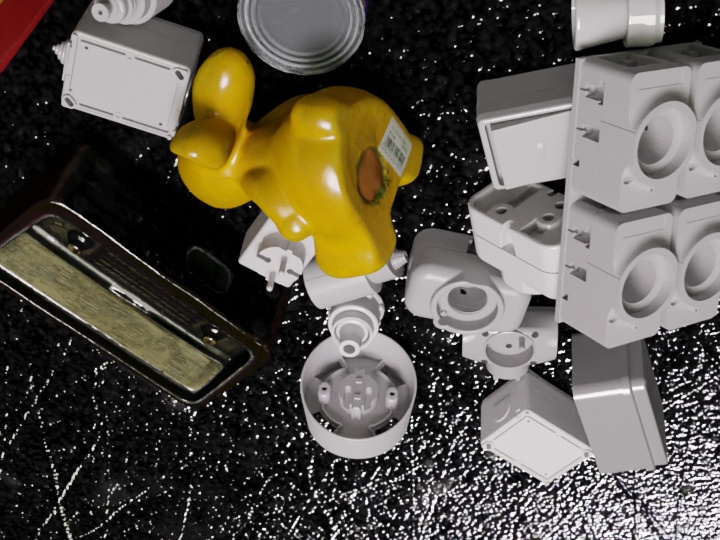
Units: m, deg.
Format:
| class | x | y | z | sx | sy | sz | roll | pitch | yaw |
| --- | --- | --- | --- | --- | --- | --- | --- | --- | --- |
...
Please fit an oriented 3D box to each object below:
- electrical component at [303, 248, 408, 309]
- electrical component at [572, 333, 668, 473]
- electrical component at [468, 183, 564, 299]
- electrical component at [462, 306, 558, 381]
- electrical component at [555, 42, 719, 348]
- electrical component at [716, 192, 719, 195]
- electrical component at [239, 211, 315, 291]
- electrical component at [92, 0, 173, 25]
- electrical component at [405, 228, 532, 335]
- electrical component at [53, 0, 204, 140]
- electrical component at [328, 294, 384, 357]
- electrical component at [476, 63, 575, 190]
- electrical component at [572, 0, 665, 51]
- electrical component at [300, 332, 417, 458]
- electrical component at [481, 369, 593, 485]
| class | x | y | z | sx | sy | sz | roll | pitch | yaw |
| --- | --- | --- | --- | --- | --- | --- | --- | --- | --- |
| electrical component | 0.000 | 0.000 | 0.863 | 0.081 | 0.043 | 0.043 | -17 | 126 | 20 |
| electrical component | 0.220 | 0.109 | 0.908 | 0.057 | 0.078 | 0.113 | -11 | 128 | 19 |
| electrical component | 0.129 | -0.022 | 0.795 | 0.054 | 0.095 | 0.059 | -34 | 132 | -22 |
| electrical component | 0.125 | 0.065 | 0.903 | 0.077 | 0.044 | 0.079 | 1 | 131 | 6 |
| electrical component | 0.198 | -0.049 | 0.719 | 0.105 | 0.060 | 0.186 | -13 | 117 | -27 |
| electrical component | 0.252 | -0.064 | 0.777 | 0.043 | 0.043 | 0.062 | 16 | 132 | -7 |
| electrical component | -0.060 | -0.015 | 0.835 | 0.047 | 0.076 | 0.065 | 28 | 128 | -16 |
| electrical component | -0.152 | -0.181 | 0.708 | 0.040 | 0.078 | 0.040 | 9 | 123 | 14 |
| electrical component | 0.085 | 0.011 | 0.852 | 0.095 | 0.059 | 0.053 | 11 | 131 | -3 |
| electrical component | -0.163 | -0.144 | 0.747 | 0.096 | 0.061 | 0.061 | 17 | 131 | -8 |
| electrical component | -0.006 | 0.046 | 0.890 | 0.048 | 0.062 | 0.048 | 3 | 126 | 5 |
| electrical component | 0.133 | -0.099 | 0.749 | 0.096 | 0.061 | 0.061 | -9 | 129 | 14 |
| electrical component | 0.167 | -0.166 | 0.698 | 0.055 | 0.045 | 0.045 | -2 | 130 | 8 |
| electrical component | -0.001 | 0.109 | 0.925 | 0.099 | 0.099 | 0.064 | 4 | 137 | 3 |
| electrical component | 0.161 | 0.139 | 0.951 | 0.096 | 0.061 | 0.062 | 32 | 127 | -19 |
